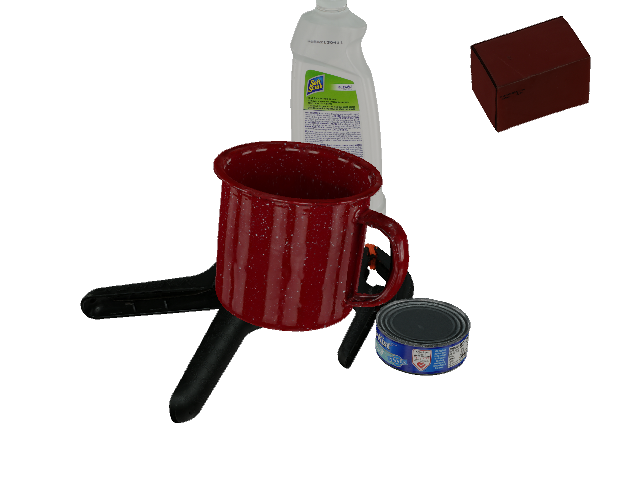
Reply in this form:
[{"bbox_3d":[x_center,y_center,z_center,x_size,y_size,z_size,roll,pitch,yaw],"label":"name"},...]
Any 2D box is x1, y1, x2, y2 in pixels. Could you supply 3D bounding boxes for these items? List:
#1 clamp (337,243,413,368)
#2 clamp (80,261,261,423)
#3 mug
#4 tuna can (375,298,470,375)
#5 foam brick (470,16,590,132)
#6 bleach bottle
[{"bbox_3d":[0.079,0.073,1.189,0.120,0.171,0.039,5,-43,-4],"label":"clamp"},{"bbox_3d":[-0.076,0.042,0.842,0.209,0.036,0.165,-34,45,-27],"label":"clamp"},{"bbox_3d":[-0.005,0.001,0.592,0.117,0.081,0.093,17,26,21],"label":"mug"},{"bbox_3d":[0.092,0.087,0.971,0.086,0.034,0.086,1,26,-1],"label":"tuna can"},{"bbox_3d":[0.162,-0.128,0.823,0.078,0.051,0.053,-18,-37,-4],"label":"foam brick"},{"bbox_3d":[0.020,-0.139,1.107,0.102,0.251,0.068,0,31,0],"label":"bleach bottle"}]
